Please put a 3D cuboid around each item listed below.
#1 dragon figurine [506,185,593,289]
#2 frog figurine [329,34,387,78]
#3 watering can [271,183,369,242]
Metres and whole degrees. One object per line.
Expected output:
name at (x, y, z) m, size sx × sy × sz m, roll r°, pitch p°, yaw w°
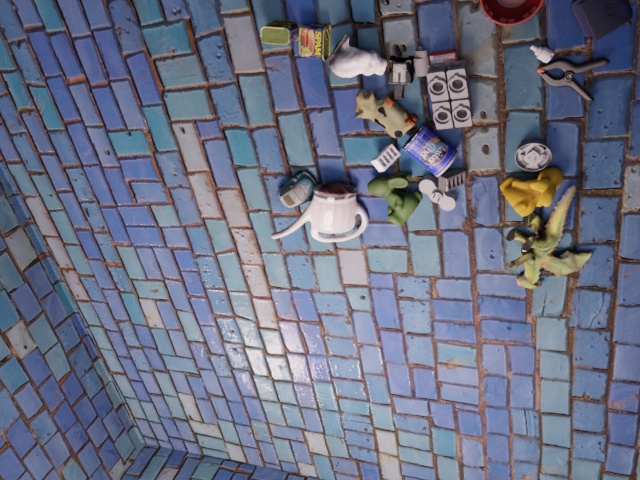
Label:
dragon figurine at (0.743, 0.020, 1.627) m, size 0.242 × 0.125 × 0.402 m, roll 23°, pitch 130°, yaw -14°
frog figurine at (0.110, -0.521, 1.526) m, size 0.159 × 0.124 × 0.136 m, roll 33°, pitch 161°, yaw -11°
watering can at (0.005, -0.090, 1.789) m, size 0.348 × 0.106 × 0.220 m, roll -2°, pitch 117°, yaw -11°
